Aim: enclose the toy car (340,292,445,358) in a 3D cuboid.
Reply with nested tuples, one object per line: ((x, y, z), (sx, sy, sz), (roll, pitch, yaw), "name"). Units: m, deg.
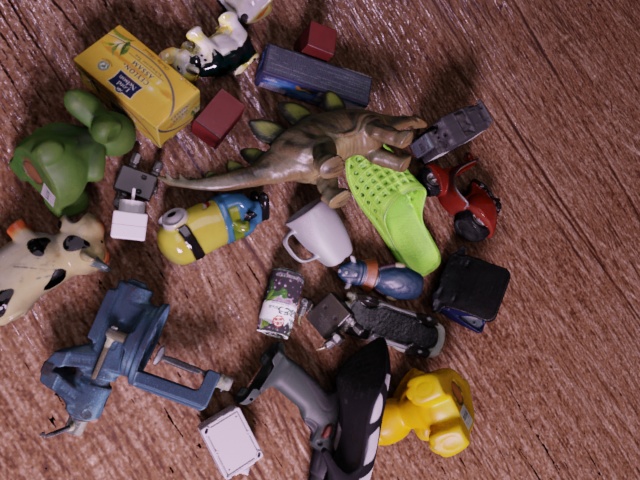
((0.121, 0.146, 0.917), (0.202, 0.056, 0.073), (19, 79, -13), "toy car")

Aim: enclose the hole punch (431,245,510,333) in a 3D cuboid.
((0.270, 0.096, 0.975), (0.116, 0.092, 0.142), (22, 71, 18), "hole punch")

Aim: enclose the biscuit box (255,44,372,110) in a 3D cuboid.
((-0.012, -0.283, 0.962), (0.203, 0.059, 0.063), (14, 74, -17), "biscuit box")

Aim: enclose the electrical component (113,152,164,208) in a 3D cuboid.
((-0.285, -0.087, 0.839), (0.063, 0.021, 0.094), (21, 78, -15), "electrical component")

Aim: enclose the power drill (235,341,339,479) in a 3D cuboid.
((-0.025, 0.270, 0.823), (0.207, 0.086, 0.232), (34, 68, -6), "power drill")

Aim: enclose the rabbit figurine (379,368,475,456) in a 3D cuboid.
((0.148, 0.265, 0.858), (0.122, 0.173, 0.162), (57, 22, -1), "rabbit figurine")

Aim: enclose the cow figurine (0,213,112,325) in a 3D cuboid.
((-0.382, 0.035, 0.745), (0.127, 0.085, 0.195), (46, 71, -6), "cow figurine")

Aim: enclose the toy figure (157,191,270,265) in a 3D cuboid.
((-0.164, -0.023, 0.839), (0.180, 0.082, 0.089), (-18, 82, -25), "toy figure")

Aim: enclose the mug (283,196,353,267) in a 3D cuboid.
((-0.002, -0.003, 0.893), (0.109, 0.081, 0.107), (-43, 102, -27), "mug")

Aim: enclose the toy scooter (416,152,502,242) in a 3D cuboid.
((0.278, -0.093, 1.018), (0.184, 0.075, 0.135), (45, 67, 0), "toy scooter")

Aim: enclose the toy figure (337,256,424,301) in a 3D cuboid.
((0.101, 0.066, 0.926), (0.154, 0.058, 0.064), (13, 68, -12), "toy figure")

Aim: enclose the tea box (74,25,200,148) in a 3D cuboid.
((-0.281, -0.238, 0.837), (0.170, 0.068, 0.098), (38, 68, 2), "tea box")

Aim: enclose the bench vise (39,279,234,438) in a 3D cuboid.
((-0.244, 0.181, 0.743), (0.241, 0.129, 0.223), (22, 70, -6), "bench vise")

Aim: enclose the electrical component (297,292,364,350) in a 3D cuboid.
((0.011, 0.128, 0.862), (0.078, 0.045, 0.102), (-41, 70, 12), "electrical component")

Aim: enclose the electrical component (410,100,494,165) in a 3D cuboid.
((0.237, -0.195, 1.002), (0.134, 0.115, 0.058), (-28, 86, -25), "electrical component")

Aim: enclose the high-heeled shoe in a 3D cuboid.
((0.069, 0.275, 0.799), (0.249, 0.086, 0.145), (-53, 130, -40), "high-heeled shoe")

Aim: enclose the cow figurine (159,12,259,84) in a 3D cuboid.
((-0.188, -0.304, 0.903), (0.167, 0.068, 0.098), (-38, 98, -22), "cow figurine")

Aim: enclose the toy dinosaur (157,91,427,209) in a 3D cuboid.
((-0.015, -0.144, 0.872), (0.471, 0.104, 0.199), (-23, 49, -27), "toy dinosaur")

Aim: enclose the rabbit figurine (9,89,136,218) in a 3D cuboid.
((-0.344, -0.144, 0.778), (0.121, 0.159, 0.170), (42, 53, 4), "rabbit figurine")

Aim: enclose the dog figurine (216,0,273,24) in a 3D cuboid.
((-0.082, -0.492, 0.968), (0.108, 0.191, 0.219), (39, 34, -5), "dog figurine")
